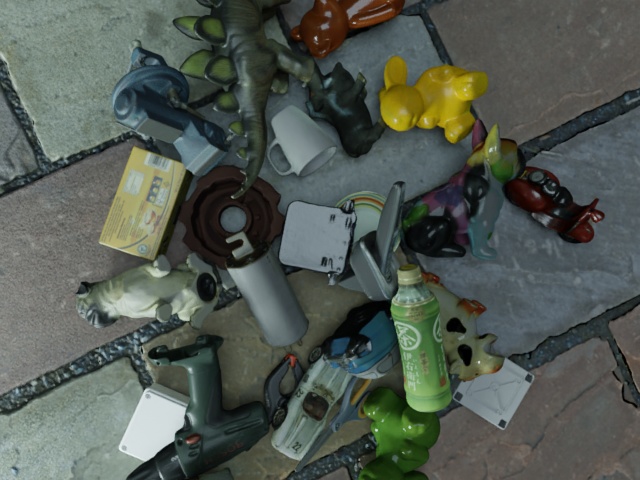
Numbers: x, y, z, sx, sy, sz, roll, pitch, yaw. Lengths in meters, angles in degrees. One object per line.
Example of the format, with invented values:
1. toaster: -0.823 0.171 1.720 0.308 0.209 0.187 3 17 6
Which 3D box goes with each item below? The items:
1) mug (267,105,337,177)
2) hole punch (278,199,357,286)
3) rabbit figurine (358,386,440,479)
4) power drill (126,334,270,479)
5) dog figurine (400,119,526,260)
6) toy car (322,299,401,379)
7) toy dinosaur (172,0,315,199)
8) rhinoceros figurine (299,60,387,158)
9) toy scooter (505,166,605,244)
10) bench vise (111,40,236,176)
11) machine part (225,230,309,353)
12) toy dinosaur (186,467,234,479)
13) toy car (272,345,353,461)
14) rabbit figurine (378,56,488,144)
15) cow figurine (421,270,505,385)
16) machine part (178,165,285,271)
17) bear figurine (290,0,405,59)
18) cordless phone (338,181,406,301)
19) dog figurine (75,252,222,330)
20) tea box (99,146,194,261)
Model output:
1. mug: -0.043 -0.165 0.914 0.109 0.081 0.107 -35 81 7
2. hole punch: -0.002 -0.003 0.891 0.116 0.092 0.142 12 88 4
3. rabbit figurine: 0.114 0.349 0.870 0.121 0.158 0.170 12 51 35
4. power drill: -0.201 0.260 0.818 0.232 0.086 0.207 -14 92 -16
5. dog figurine: 0.235 -0.086 0.879 0.192 0.108 0.219 3 106 -7
6. toy car: 0.085 0.170 0.871 0.162 0.109 0.102 -41 106 -42
7. toy dinosaur: -0.118 -0.284 0.839 0.198 0.105 0.471 -3 71 -36
8. rhinoceros figurine: 0.035 -0.232 0.923 0.112 0.073 0.190 -33 92 7
9. toy scooter: 0.403 -0.061 0.904 0.184 0.135 0.075 40 87 0
10. bench vise: -0.241 -0.224 0.861 0.129 0.223 0.241 -44 62 32
11. machine part: -0.082 0.087 0.862 0.079 0.079 0.243 -25 118 -4
12. toy dinosaur: -0.212 0.417 0.770 0.192 0.404 0.131 -19 62 -23
13. toy car: -0.008 0.257 0.881 0.073 0.056 0.202 41 70 -22
14. rabbit figurine: 0.165 -0.236 0.884 0.173 0.121 0.162 -27 60 -29
15. cow figurine: 0.212 0.147 0.878 0.195 0.085 0.127 37 106 33
16. machine part: -0.146 -0.035 0.908 0.179 0.056 0.179 0 87 -3
17. bear figurine: 0.043 -0.399 0.899 0.196 0.131 0.120 -26 49 -11
18. cordless phone: 0.104 -0.007 0.845 0.089 0.146 0.184 18 104 15
19. dog figurine: -0.280 0.091 0.887 0.191 0.172 0.121 -11 68 31
20. tea box: -0.285 -0.057 0.893 0.098 0.068 0.169 21 88 -2
